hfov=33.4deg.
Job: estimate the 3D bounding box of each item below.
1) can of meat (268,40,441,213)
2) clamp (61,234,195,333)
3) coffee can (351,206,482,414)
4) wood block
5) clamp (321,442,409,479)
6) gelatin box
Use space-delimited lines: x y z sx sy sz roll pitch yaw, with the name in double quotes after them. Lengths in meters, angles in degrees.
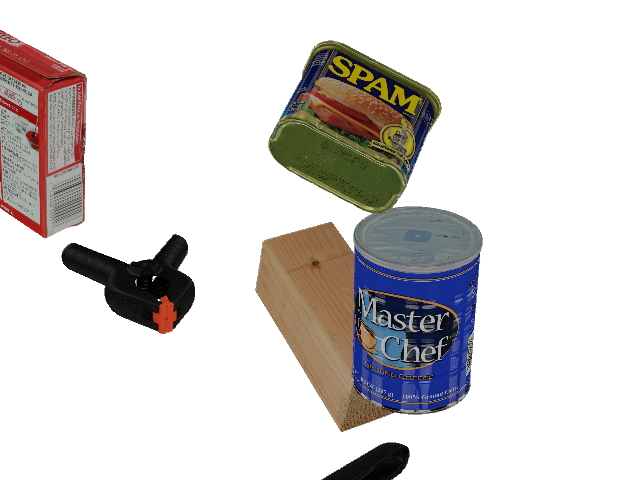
0.023 -0.078 0.739 0.102 0.083 0.058 27 -39 -3 "can of meat"
-0.153 0.034 0.972 0.120 0.039 0.172 -15 30 -27 "clamp"
0.077 0.056 0.880 0.103 0.140 0.103 0 28 0 "coffee can"
0.018 0.088 1.146 0.090 0.090 0.206 -16 51 -24 "wood block"
-0.028 0.187 0.671 0.210 0.036 0.164 -2 28 4 "clamp"
-0.155 -0.057 0.553 0.073 0.089 0.030 29 37 29 "gelatin box"
